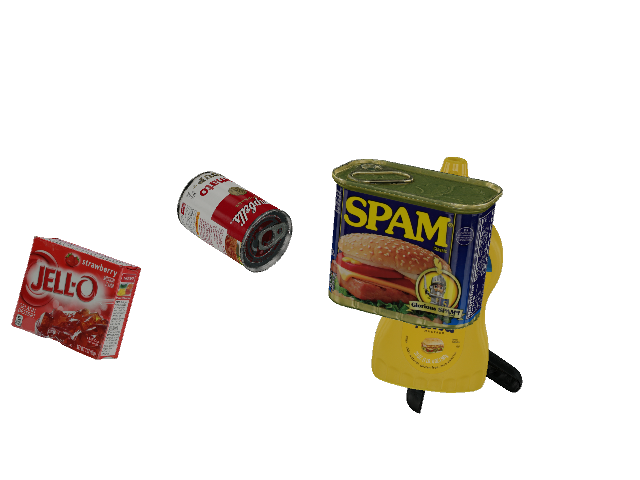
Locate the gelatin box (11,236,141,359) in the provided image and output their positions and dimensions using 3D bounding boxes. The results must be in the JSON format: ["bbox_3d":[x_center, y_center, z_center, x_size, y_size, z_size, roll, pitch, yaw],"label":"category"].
[{"bbox_3d":[-0.187,0.043,0.814,0.089,0.073,0.030,18,4,25],"label":"gelatin box"}]

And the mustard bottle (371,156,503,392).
[{"bbox_3d":[0.098,0.026,0.869,0.096,0.192,0.058,7,18,6],"label":"mustard bottle"}]

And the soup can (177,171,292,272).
[{"bbox_3d":[-0.087,-0.020,1.074,0.102,0.068,0.068,31,19,35],"label":"soup can"}]

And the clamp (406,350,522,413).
[{"bbox_3d":[0.132,0.102,1.094,0.120,0.171,0.039,1,-44,-14],"label":"clamp"}]

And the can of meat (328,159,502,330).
[{"bbox_3d":[0.055,0.002,0.663,0.102,0.084,0.057,14,22,24],"label":"can of meat"}]
